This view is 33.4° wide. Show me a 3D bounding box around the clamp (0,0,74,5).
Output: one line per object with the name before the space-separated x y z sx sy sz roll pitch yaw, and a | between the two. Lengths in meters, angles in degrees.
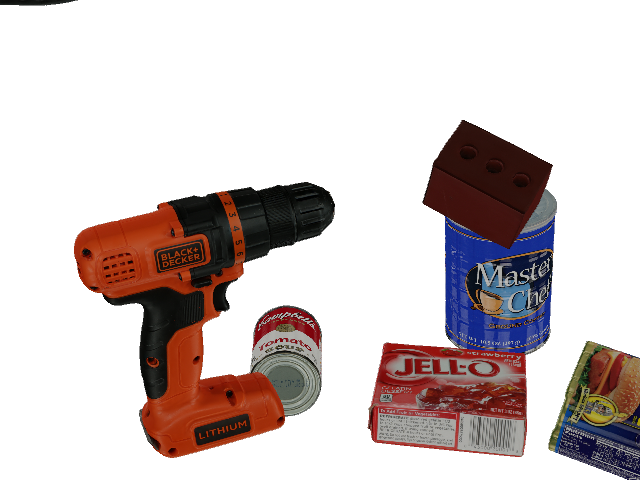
clamp | -0.127 -0.158 0.585 0.171 0.039 0.120 -11 25 -26

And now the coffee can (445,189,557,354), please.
coffee can | 0.169 0.025 1.011 0.103 0.140 0.103 -3 29 2

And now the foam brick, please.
foam brick | 0.124 -0.041 0.797 0.078 0.053 0.051 28 -32 12

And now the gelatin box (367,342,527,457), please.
gelatin box | 0.076 0.092 0.631 0.089 0.030 0.073 4 24 9

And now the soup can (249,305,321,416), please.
soup can | -0.033 0.113 1.007 0.068 0.068 0.102 0 20 0

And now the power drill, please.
power drill | -0.072 0.054 0.768 0.184 0.188 0.057 -13 26 -14

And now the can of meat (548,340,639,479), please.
can of meat | 0.227 0.129 0.804 0.084 0.057 0.102 18 41 19
